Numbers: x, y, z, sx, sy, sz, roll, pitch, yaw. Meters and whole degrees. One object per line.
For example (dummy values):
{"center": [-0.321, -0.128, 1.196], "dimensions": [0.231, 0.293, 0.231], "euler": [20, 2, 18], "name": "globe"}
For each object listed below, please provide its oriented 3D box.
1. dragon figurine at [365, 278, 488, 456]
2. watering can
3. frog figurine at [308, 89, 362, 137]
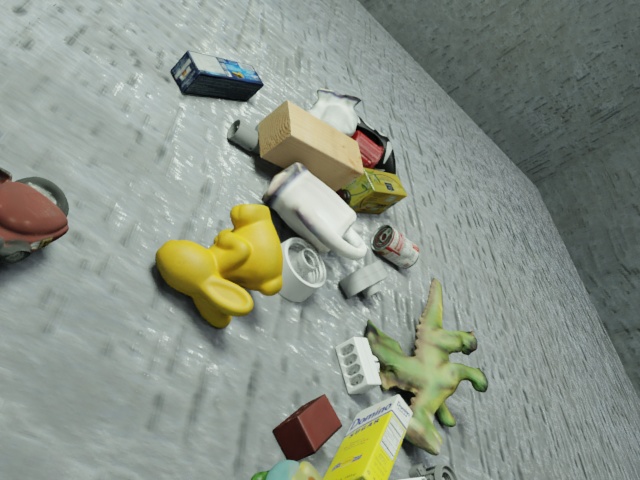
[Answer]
{"center": [0.189, 0.215, 1.004], "dimensions": [0.241, 0.420, 0.120], "euler": [24, -50, -28], "name": "dragon figurine"}
{"center": [0.003, -0.051, 1.012], "dimensions": [0.224, 0.103, 0.350], "euler": [42, 10, 0], "name": "watering can"}
{"center": [0.026, -0.290, 1.311], "dimensions": [0.137, 0.161, 0.122], "euler": [18, -10, -28], "name": "frog figurine"}
